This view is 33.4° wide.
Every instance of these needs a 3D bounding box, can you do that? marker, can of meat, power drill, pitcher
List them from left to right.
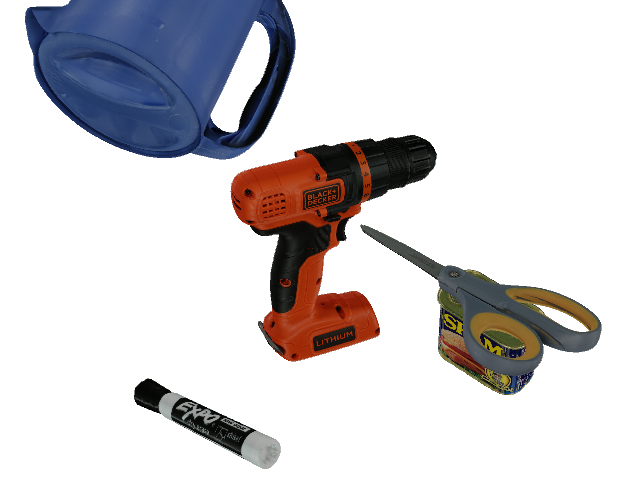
[{"bbox_3d":[-0.095,-0.186,0.813,0.145,0.242,0.149,11,-31,24],"label":"pitcher"},{"bbox_3d":[-0.074,0.112,0.664,0.121,0.020,0.020,17,11,39],"label":"marker"},{"bbox_3d":[0.014,0.004,0.922,0.184,0.188,0.057,-14,33,-20],"label":"power drill"},{"bbox_3d":[0.160,0.090,1.021,0.102,0.084,0.057,33,57,29],"label":"can of meat"}]

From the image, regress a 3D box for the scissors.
[{"bbox_3d":[0.086,0.038,0.717,0.202,0.016,0.096,20,37,30],"label":"scissors"}]
